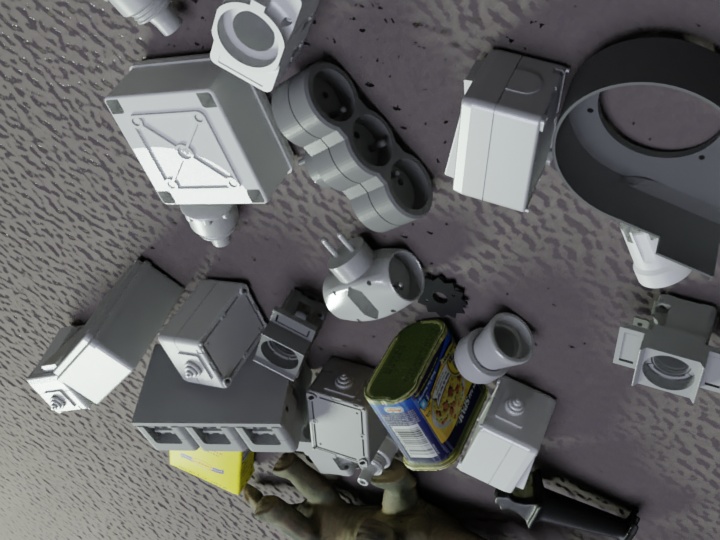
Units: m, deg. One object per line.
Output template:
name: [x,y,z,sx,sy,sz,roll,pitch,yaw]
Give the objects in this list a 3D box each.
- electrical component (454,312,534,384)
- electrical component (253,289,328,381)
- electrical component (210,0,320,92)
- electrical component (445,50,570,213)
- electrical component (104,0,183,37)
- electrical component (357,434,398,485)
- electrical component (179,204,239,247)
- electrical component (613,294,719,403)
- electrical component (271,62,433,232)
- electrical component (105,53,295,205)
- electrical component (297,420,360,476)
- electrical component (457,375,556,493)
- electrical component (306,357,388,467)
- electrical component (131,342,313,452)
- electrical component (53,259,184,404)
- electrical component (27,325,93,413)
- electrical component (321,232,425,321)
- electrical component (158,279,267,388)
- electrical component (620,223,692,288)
electrical component: [0.109,0.065,0.882,0.045,0.045,0.055,37,142,-9]
electrical component: [-0.060,0.056,0.963,0.042,0.063,0.081,28,141,3]
electrical component: [-0.063,-0.170,0.722,0.050,0.055,0.089,29,142,0]
electrical component: [0.094,-0.088,0.709,0.061,0.061,0.096,18,140,15]
electrical component: [-0.153,-0.194,0.763,0.048,0.048,0.062,-12,133,40]
electrical component: [0.014,0.184,1.058,0.035,0.061,0.035,17,140,15]
electrical component: [-0.123,-0.045,0.909,0.048,0.048,0.062,15,146,18]
electrical component: [0.229,0.054,0.779,0.081,0.063,0.042,16,141,17]
electrical component: [-0.016,-0.083,0.791,0.074,0.052,0.138,-20,120,44]
electrical component: [-0.121,-0.107,0.828,0.109,0.056,0.108,2,134,31]
electrical component: [-0.029,0.175,1.093,0.081,0.042,0.063,-1,136,34]
electrical component: [0.133,0.142,0.937,0.061,0.061,0.096,25,141,7]
electrical component: [-0.009,0.126,1.015,0.062,0.061,0.096,14,132,20]
electrical component: [-0.129,0.123,1.031,0.150,0.089,0.061,-2,143,17]
electrical component: [-0.233,0.060,1.041,0.056,0.108,0.109,36,141,-13]
electrical component: [-0.307,0.106,1.145,0.062,0.096,0.061,-11,125,39]
electrical component: [0.000,0.000,0.879,0.077,0.043,0.079,-17,123,43]
electrical component: [-0.141,0.062,0.993,0.061,0.096,0.061,5,136,33]
electrical component: [0.203,-0.017,0.738,0.040,0.040,0.046,-9,122,38]
